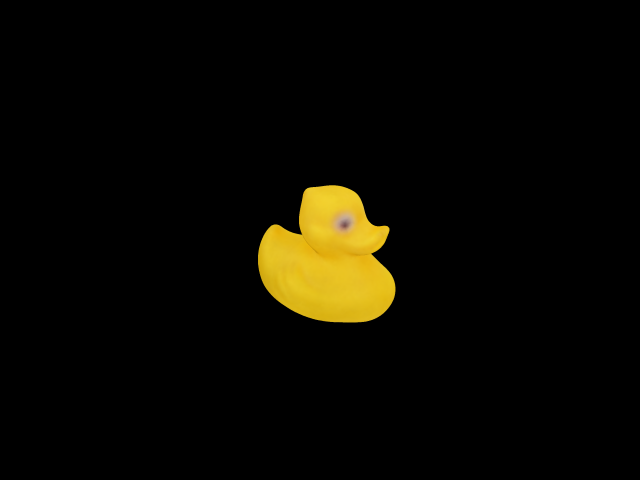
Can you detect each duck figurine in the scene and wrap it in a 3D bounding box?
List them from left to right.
[{"bbox_3d":[0.004,0.001,0.400,0.104,0.086,0.078,17,36,25],"label":"duck figurine"}]
